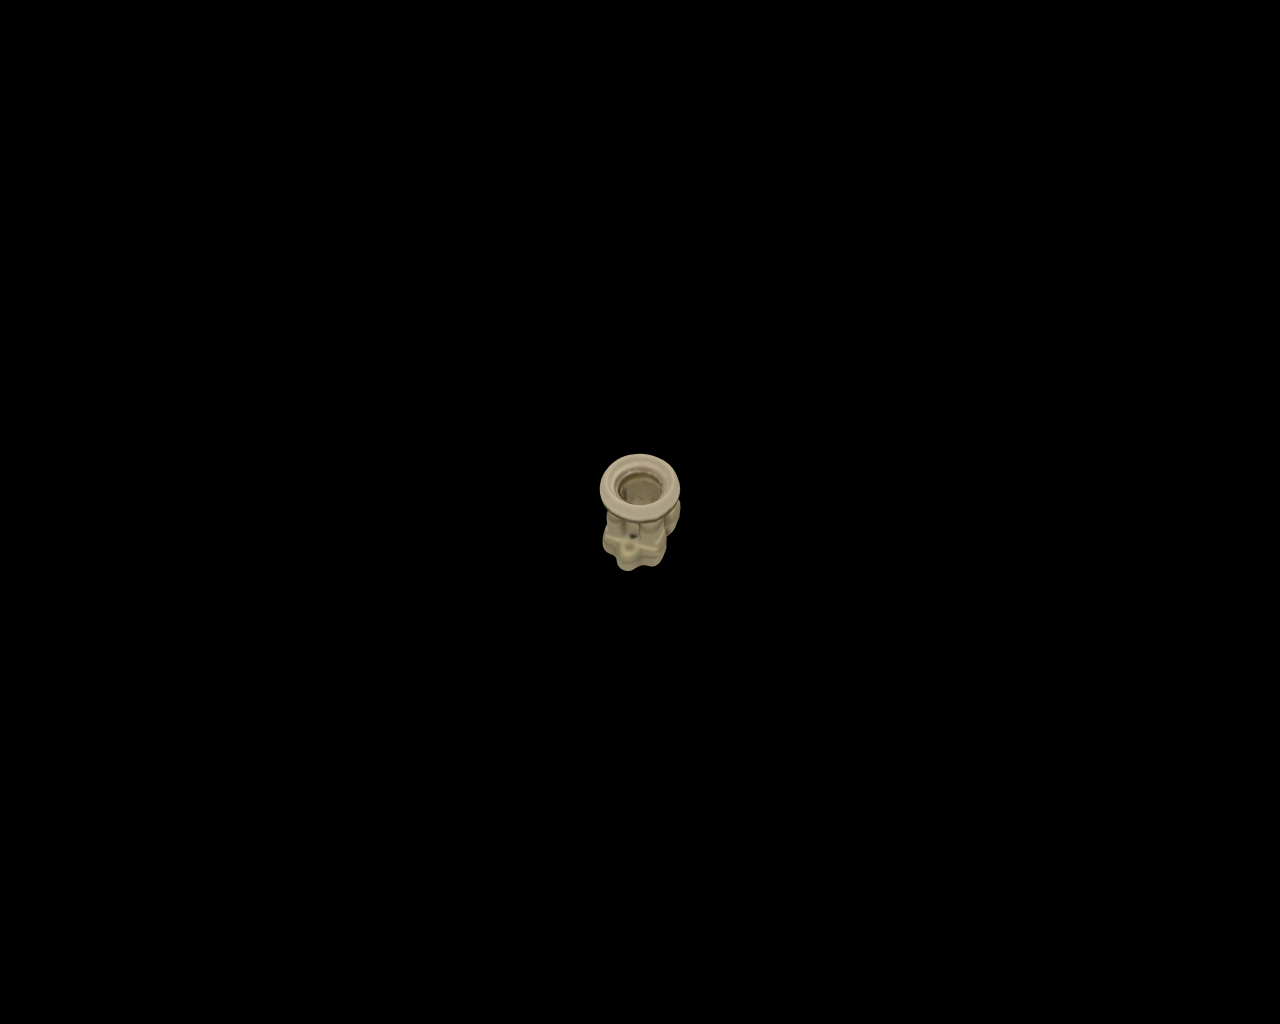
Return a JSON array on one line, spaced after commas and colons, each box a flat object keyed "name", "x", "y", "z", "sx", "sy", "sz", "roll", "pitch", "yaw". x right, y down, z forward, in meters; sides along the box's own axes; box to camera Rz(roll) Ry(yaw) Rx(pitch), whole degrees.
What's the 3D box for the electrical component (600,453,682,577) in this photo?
[{"name": "electrical component", "x": 0.001, "y": -0.003, "z": 0.650, "sx": 0.048, "sy": 0.066, "sz": 0.055, "roll": 15, "pitch": -36, "yaw": 11}]
